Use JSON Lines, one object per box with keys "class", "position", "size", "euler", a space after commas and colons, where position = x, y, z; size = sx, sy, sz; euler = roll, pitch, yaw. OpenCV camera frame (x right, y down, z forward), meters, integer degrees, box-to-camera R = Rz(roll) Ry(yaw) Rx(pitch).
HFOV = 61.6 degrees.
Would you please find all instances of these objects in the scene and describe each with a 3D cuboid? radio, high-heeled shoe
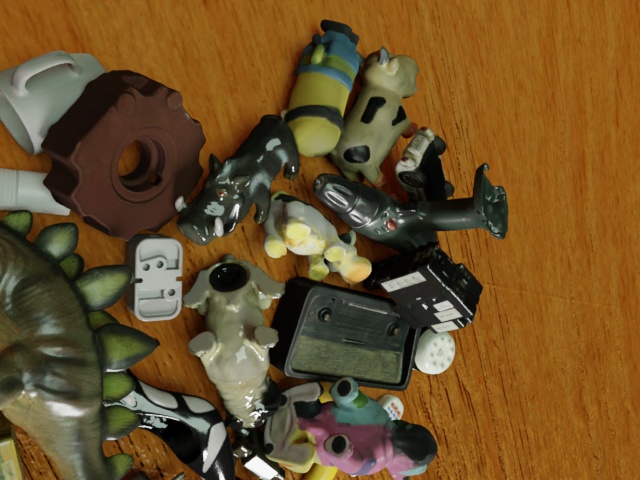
{"class": "radio", "position": [0.042, 0.139, 0.789], "size": [0.229, 0.073, 0.131], "euler": [17, 88, -34]}
{"class": "high-heeled shoe", "position": [-0.200, 0.230, 0.628], "size": [0.145, 0.086, 0.248], "euler": [-31, 92, -46]}

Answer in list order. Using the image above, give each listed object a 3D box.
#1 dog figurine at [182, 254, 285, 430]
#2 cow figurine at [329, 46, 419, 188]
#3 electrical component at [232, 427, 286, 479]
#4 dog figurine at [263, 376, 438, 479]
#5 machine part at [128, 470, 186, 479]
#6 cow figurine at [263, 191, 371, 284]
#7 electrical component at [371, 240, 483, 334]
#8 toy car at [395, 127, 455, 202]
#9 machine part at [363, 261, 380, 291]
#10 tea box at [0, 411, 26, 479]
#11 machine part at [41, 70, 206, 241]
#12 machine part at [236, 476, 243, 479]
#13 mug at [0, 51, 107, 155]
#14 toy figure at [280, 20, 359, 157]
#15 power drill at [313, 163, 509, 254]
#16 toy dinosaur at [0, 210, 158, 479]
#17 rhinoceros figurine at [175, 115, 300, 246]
{"class": "dog figurine", "position": [-0.105, 0.134, 0.703], "size": [0.121, 0.172, 0.190], "euler": [3, 137, 2]}
{"class": "cow figurine", "position": [0.078, -0.184, 0.769], "size": [0.127, 0.086, 0.195], "euler": [41, 75, -36]}
{"class": "electrical component", "position": [-0.092, 0.297, 0.729], "size": [0.045, 0.078, 0.102], "euler": [-40, 123, 3]}
{"class": "dog figurine", "position": [0.052, 0.281, 0.752], "size": [0.219, 0.192, 0.108], "euler": [41, 42, -40]}
{"class": "machine part", "position": [-0.262, 0.357, 0.628], "size": [0.243, 0.079, 0.079], "euler": [-35, 113, -24]}
{"class": "cow figurine", "position": [-0.002, -0.001, 0.745], "size": [0.167, 0.098, 0.068], "euler": [30, 121, -34]}
{"class": "electrical component", "position": [0.156, 0.072, 0.755], "size": [0.134, 0.115, 0.058], "euler": [46, 52, -18]}
{"class": "toy car", "position": [0.156, -0.088, 0.802], "size": [0.073, 0.056, 0.201], "euler": [-58, 149, -14]}
{"class": "machine part", "position": [0.127, 0.049, 0.854], "size": [0.139, 0.039, 0.084], "euler": [-6, 105, -33]}
{"class": "tea box", "position": [-0.339, 0.272, 0.556], "size": [0.068, 0.098, 0.169], "euler": [-14, 102, -31]}
{"class": "machine part", "position": [-0.201, -0.086, 0.578], "size": [0.179, 0.056, 0.179], "euler": [-39, 144, -37]}
{"class": "machine part", "position": [-0.129, 0.436, 0.715], "size": [0.201, 0.087, 0.201], "euler": [46, 72, -29]}
{"class": "mug", "position": [-0.268, -0.154, 0.546], "size": [0.081, 0.109, 0.107], "euler": [46, 57, 6]}
{"class": "toy figure", "position": [0.003, -0.199, 0.713], "size": [0.082, 0.089, 0.180], "euler": [23, 87, -24]}
{"class": "power drill", "position": [0.131, -0.040, 0.716], "size": [0.231, 0.207, 0.086], "euler": [33, 53, -45]}
{"class": "toy dinosaur", "position": [-0.260, 0.116, 0.510], "size": [0.198, 0.105, 0.471], "euler": [-19, 96, -46]}
{"class": "rhinoceros figurine", "position": [-0.094, -0.068, 0.647], "size": [0.073, 0.112, 0.190], "euler": [33, 67, 10]}
